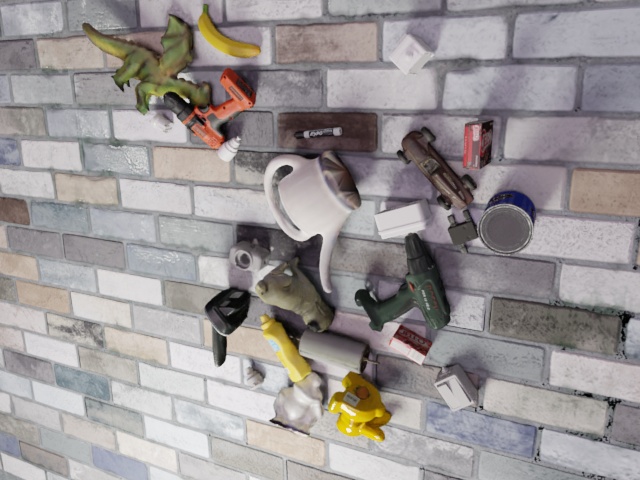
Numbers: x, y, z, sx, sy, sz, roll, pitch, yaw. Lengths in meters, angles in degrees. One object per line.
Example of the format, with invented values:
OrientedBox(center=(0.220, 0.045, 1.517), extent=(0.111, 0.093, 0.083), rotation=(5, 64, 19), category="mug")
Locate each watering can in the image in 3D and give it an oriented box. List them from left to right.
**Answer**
OrientedBox(center=(0.004, -0.061, 1.219), extent=(0.222, 0.105, 0.348), rotation=(-31, 90, 28), category="watering can")

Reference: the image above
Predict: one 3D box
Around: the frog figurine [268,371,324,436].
OrientedBox(center=(-0.051, 0.432, 1.393), extent=(0.138, 0.121, 0.161), rotation=(14, 74, 29), category="frog figurine")

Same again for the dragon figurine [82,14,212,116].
OrientedBox(center=(-0.427, -0.474, 1.329), extent=(0.241, 0.123, 0.411), rotation=(-38, 88, 10), category="dragon figurine")
